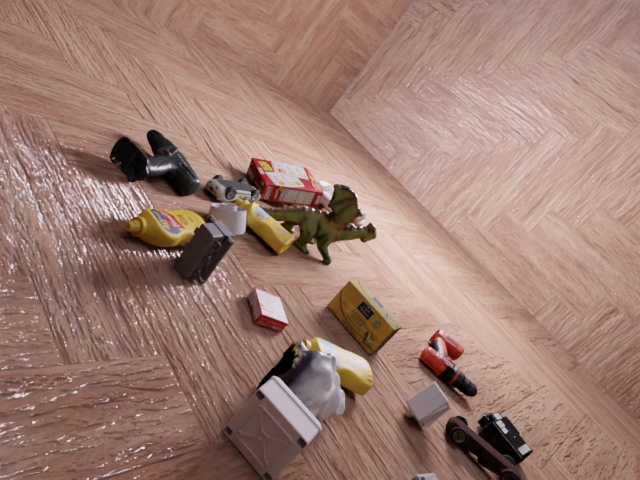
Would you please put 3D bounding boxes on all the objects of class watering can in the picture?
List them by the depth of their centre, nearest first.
[{"bbox_3d":[0.044,-0.146,1.909,0.345,0.103,0.228,17,30,-49],"label":"watering can"}]

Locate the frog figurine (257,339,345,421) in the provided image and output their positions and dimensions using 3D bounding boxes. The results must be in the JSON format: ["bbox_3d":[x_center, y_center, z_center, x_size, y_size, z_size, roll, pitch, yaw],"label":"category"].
[{"bbox_3d":[-0.009,0.271,0.919,0.158,0.121,0.140,44,51,-13],"label":"frog figurine"}]

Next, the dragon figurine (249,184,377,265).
[{"bbox_3d":[0.005,-0.076,1.509,0.406,0.239,0.125,31,25,-28],"label":"dragon figurine"}]
